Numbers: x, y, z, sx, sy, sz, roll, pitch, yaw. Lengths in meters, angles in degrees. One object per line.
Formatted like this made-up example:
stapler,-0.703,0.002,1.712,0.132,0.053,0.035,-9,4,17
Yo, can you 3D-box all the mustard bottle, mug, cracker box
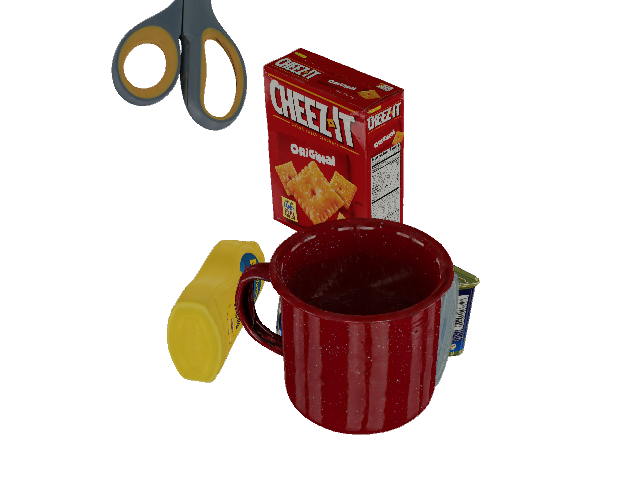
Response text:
mustard bottle,-0.098,0.054,1.099,0.058,0.096,0.191,5,31,13
mug,0.009,0.044,0.561,0.117,0.081,0.093,10,34,16
cracker box,0.014,-0.094,1.239,0.164,0.214,0.072,28,46,36

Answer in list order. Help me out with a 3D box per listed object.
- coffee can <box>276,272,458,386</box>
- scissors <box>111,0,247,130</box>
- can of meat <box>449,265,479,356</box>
coffee can,0.044,0.066,0.950,0.140,0.103,0.102,10,3,16
scissors,-0.100,-0.165,0.708,0.096,0.202,0.016,-7,-17,-21
can of meat,0.116,0.068,1.142,0.057,0.084,0.102,-4,20,-34
